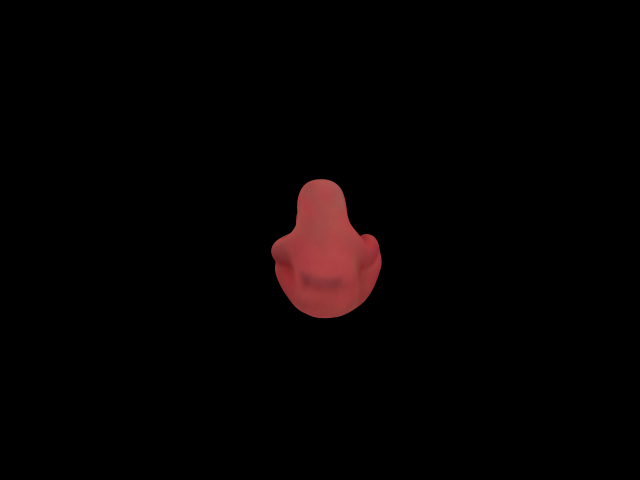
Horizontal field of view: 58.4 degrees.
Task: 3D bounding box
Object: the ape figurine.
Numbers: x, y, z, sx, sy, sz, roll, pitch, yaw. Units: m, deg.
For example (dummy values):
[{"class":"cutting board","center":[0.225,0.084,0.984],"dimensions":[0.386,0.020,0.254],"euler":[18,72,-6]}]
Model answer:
[{"class":"ape figurine","center":[0.004,0.001,0.400],"dimensions":[0.077,0.092,0.076],"euler":[5,25,11]}]
